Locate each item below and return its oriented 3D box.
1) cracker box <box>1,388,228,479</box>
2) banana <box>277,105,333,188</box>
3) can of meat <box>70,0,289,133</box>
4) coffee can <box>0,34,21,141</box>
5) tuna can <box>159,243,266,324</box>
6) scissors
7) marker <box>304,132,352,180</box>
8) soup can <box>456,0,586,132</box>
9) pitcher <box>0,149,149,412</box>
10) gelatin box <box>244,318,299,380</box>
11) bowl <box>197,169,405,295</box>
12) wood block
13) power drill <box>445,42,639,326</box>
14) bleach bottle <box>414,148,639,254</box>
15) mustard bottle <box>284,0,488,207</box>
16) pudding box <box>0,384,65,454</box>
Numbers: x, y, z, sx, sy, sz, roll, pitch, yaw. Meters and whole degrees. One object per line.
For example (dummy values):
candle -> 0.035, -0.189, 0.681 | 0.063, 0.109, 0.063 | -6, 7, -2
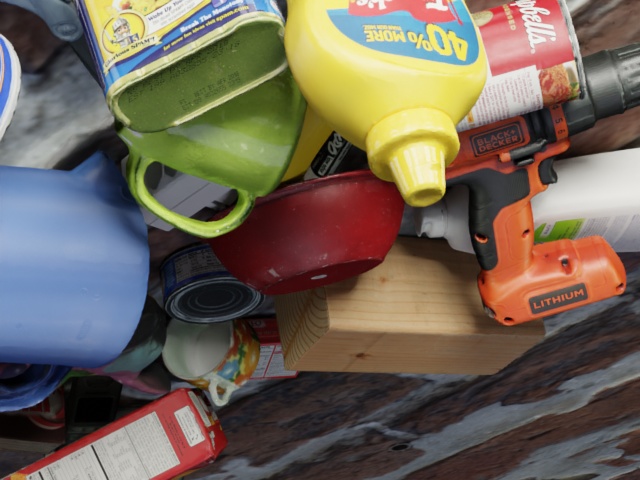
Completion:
cracker box -> -0.193, 0.207, 0.950 | 0.213, 0.072, 0.164 | -27, 174, -5
banana -> -0.006, -0.072, 0.683 | 0.069, 0.037, 0.198 | -26, 165, -36
can of meat -> -0.071, -0.113, 0.542 | 0.102, 0.084, 0.057 | -26, 153, 8
coffee can -> -0.232, -0.094, 0.520 | 0.103, 0.103, 0.140 | -22, 149, 20
tuna can -> -0.087, 0.036, 0.872 | 0.086, 0.034, 0.086 | -8, 151, -5
scissors -> -0.160, -0.123, 0.583 | 0.096, 0.016, 0.202 | -6, 151, -6
marker -> 0.018, -0.074, 0.725 | 0.020, 0.020, 0.121 | 3, 149, -23
soup can -> 0.102, -0.105, 0.648 | 0.102, 0.068, 0.068 | -14, 151, 8
pitcher -> -0.239, 0.021, 0.649 | 0.242, 0.149, 0.145 | 5, 158, -40
gelatin box -> -0.052, 0.102, 1.007 | 0.073, 0.030, 0.089 | -2, 151, -14
bowl -> -0.005, 0.001, 0.765 | 0.162, 0.055, 0.162 | -14, 170, -3
wood block -> 0.075, 0.057, 0.908 | 0.205, 0.090, 0.091 | 5, 149, -26
power drill -> 0.159, -0.037, 0.741 | 0.184, 0.057, 0.187 | -16, 124, 11
bleach bottle -> 0.199, -0.029, 0.826 | 0.250, 0.068, 0.103 | -4, 150, -8
mustard bottle -> 0.029, -0.100, 0.503 | 0.096, 0.191, 0.058 | 5, 147, -27
pudding box -> -0.279, 0.135, 0.926 | 0.113, 0.090, 0.039 | 13, 144, -36
